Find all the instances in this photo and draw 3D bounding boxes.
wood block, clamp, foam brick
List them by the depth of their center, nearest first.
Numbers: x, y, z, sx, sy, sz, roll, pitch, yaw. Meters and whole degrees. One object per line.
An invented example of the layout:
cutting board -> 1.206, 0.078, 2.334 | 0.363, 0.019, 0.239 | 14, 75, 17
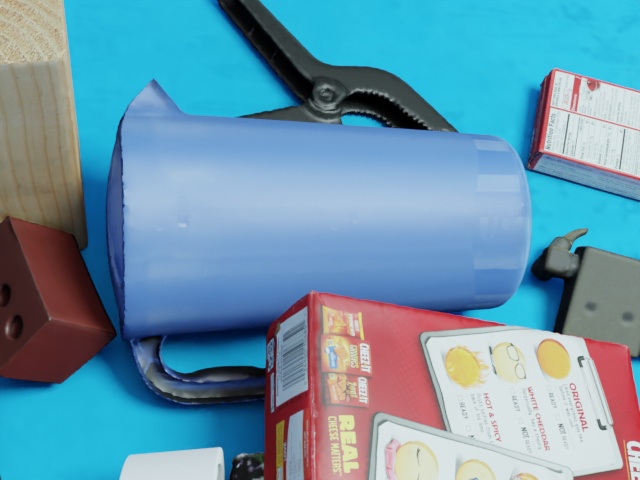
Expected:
wood block -> -0.181, -0.074, 0.592 | 0.090, 0.206, 0.091 | -5, 65, -11
foam brick -> -0.163, 0.036, 0.611 | 0.053, 0.051, 0.078 | -42, 59, 19
clamp -> -0.002, -0.097, 0.727 | 0.210, 0.036, 0.164 | 13, 59, -4

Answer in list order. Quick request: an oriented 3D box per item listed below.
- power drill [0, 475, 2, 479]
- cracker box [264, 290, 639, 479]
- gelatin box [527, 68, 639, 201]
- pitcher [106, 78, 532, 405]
power drill -> -0.209, 0.153, 0.523 | 0.184, 0.057, 0.188 | 1, 57, -47
cracker box -> 0.076, 0.129, 0.575 | 0.213, 0.072, 0.164 | 11, 62, -25
gelatin box -> 0.194, -0.074, 0.748 | 0.089, 0.030, 0.073 | 15, 64, -1
pitcher -> -0.004, 0.001, 0.637 | 0.242, 0.149, 0.145 | 0, 48, -12
